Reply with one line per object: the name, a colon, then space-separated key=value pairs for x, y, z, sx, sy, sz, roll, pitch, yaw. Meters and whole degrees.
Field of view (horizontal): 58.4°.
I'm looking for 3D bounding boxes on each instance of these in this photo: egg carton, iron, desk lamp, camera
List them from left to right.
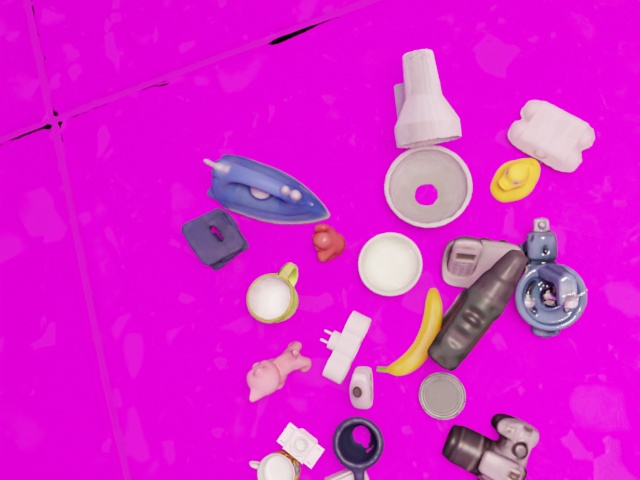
iron: x=-0.107 y=-0.104 z=1.141 sx=0.258 sy=0.141 sz=0.119 roll=18 pitch=82 yaw=11
desk lamp: x=0.193 y=-0.252 z=1.091 sx=0.118 sy=0.214 sz=0.203 roll=-8 pitch=78 yaw=7
camera: x=0.296 y=0.370 z=1.011 sx=0.136 sy=0.101 sz=0.143 roll=24 pitch=83 yaw=12
egg carton: x=0.450 y=-0.203 z=1.119 sx=0.150 sy=0.069 sz=0.107 roll=32 pitch=85 yaw=13

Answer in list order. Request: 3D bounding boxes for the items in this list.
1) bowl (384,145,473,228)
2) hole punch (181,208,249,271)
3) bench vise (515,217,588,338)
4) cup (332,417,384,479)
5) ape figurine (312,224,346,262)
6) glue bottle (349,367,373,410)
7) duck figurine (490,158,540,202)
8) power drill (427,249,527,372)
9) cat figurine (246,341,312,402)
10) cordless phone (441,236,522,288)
bowl: x=0.212 y=-0.098 z=1.129 sx=0.167 sy=0.075 sz=0.167 roll=-2 pitch=79 yaw=8
hole punch: x=-0.213 y=-0.007 z=1.163 sx=0.101 sy=0.091 sz=0.108 roll=-37 pitch=76 yaw=0
bench vise: x=0.390 y=0.064 z=0.997 sx=0.121 sy=0.220 sz=0.207 roll=-22 pitch=77 yaw=4
cup: x=0.073 y=0.379 z=1.044 sx=0.091 sy=0.095 sz=0.118 roll=-4 pitch=78 yaw=7
ape figurine: x=0.010 y=0.004 z=1.129 sx=0.076 sy=0.092 sz=0.078 roll=13 pitch=81 yaw=11
glue bottle: x=0.072 y=0.267 z=1.026 sx=0.037 sy=0.173 sz=0.078 roll=-1 pitch=79 yaw=8
duck figurine: x=0.381 y=-0.124 z=1.105 sx=0.104 sy=0.086 sz=0.077 roll=-37 pitch=76 yaw=0
power drill: x=0.271 y=0.125 z=1.008 sx=0.075 sy=0.208 sz=0.230 roll=35 pitch=86 yaw=13
cat figurine: x=-0.086 y=0.247 z=1.081 sx=0.128 sy=0.118 sz=0.067 roll=-37 pitch=76 yaw=0
cordless phone: x=0.297 y=0.034 z=1.034 sx=0.147 sy=0.185 sz=0.094 roll=2 pitch=79 yaw=9
